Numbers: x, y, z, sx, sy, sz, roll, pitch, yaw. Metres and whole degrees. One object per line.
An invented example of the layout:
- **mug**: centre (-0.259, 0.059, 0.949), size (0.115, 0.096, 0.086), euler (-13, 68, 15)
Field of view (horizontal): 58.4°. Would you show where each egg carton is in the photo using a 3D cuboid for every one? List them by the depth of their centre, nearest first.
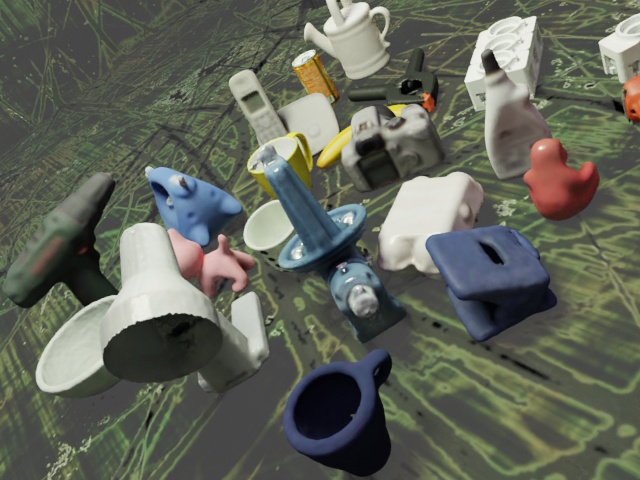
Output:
- **egg carton**: centre (0.134, -0.017, 0.687), size (0.107, 0.070, 0.150), euler (-3, 45, 37)

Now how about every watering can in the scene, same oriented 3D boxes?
- **watering can**: centre (0.051, -0.422, 1.131), size (0.172, 0.195, 0.101), euler (-25, 36, 12)

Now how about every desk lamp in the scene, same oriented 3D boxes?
- **desk lamp**: centre (-0.157, 0.091, 0.667), size (0.118, 0.214, 0.203), euler (-30, 35, 6)

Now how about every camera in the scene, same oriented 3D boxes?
- **camera**: centre (0.100, -0.163, 0.862), size (0.143, 0.101, 0.136), euler (-21, 37, 18)

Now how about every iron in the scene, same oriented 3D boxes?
- **iron**: centre (-0.249, -0.077, 1.006), size (0.119, 0.142, 0.257), euler (-47, 37, -18)

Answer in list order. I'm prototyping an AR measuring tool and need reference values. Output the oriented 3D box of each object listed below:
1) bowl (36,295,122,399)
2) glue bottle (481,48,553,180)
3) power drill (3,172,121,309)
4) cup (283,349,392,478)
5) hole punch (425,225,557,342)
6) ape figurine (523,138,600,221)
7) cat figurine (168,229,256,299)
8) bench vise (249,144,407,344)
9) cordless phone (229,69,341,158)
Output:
- **bowl**: centre (-0.318, 0.166, 0.830), size (0.167, 0.075, 0.167), euler (-22, 37, 17)
- **glue bottle**: centre (0.225, -0.152, 0.684), size (0.078, 0.174, 0.037), euler (-17, 38, 23)
- **power drill**: centre (-0.356, 0.037, 0.897), size (0.230, 0.209, 0.075), euler (-46, 37, -17)
- **cup**: centre (0.035, 0.164, 0.528), size (0.118, 0.095, 0.091), euler (-45, 36, -15)
- **hole punch**: centre (0.172, 0.028, 0.583), size (0.101, 0.091, 0.108), euler (-29, 35, 7)
- **ape figurine**: centre (0.260, -0.073, 0.633), size (0.077, 0.092, 0.076), euler (14, 57, 47)
- **cat figurine**: centre (-0.178, 0.029, 0.843), size (0.127, 0.118, 0.067), euler (-19, 38, 21)
- **bench vise**: centre (0.014, -0.006, 0.638), size (0.121, 0.220, 0.206), euler (-44, 36, -14)
- **cordless phone**: centre (-0.060, -0.225, 0.992), size (0.147, 0.185, 0.094), euler (-27, 35, 10)
